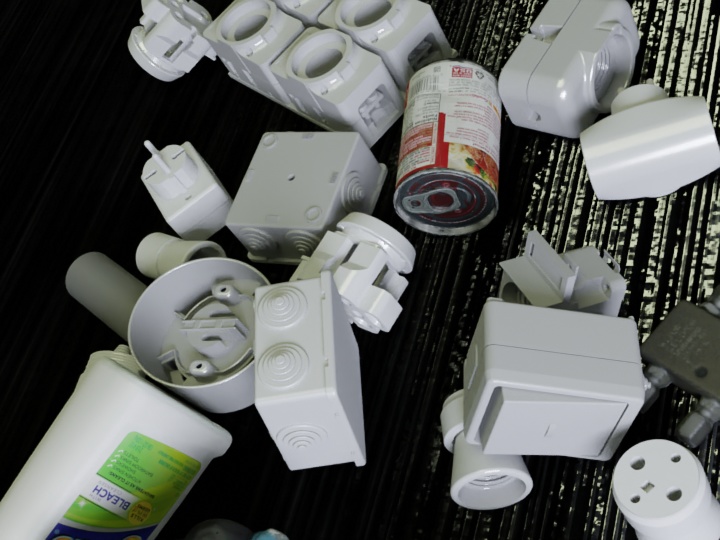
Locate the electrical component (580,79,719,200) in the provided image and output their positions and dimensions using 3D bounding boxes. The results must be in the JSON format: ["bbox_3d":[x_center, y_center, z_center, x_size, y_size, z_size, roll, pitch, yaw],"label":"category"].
[{"bbox_3d":[0.179,-0.089,0.675,0.077,0.044,0.079,-16,51,18],"label":"electrical component"}]

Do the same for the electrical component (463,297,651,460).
[{"bbox_3d":[0.105,0.062,0.561,0.096,0.061,0.061,8,49,-3],"label":"electrical component"}]

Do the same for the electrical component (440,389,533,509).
[{"bbox_3d":[0.069,0.098,0.596,0.045,0.045,0.055,-19,49,16],"label":"electrical component"}]

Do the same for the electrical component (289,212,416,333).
[{"bbox_3d":[0.000,0.000,0.700,0.078,0.058,0.057,20,71,38],"label":"electrical component"}]

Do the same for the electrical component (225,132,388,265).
[{"bbox_3d":[-0.039,-0.053,0.768,0.100,0.048,0.099,4,60,30],"label":"electrical component"}]

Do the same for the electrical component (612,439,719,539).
[{"bbox_3d":[0.152,0.114,0.532,0.045,0.055,0.045,-15,50,19],"label":"electrical component"}]

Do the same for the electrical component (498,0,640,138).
[{"bbox_3d":[0.145,-0.139,0.725,0.059,0.053,0.095,20,68,38],"label":"electrical component"}]

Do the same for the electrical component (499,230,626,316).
[{"bbox_3d":[0.114,0.018,0.613,0.064,0.081,0.042,-16,45,-20],"label":"electrical component"}]

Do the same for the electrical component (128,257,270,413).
[{"bbox_3d":[-0.095,0.043,0.715,0.099,0.064,0.099,-15,51,19],"label":"electrical component"}]

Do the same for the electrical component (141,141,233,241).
[{"bbox_3d":[-0.138,-0.068,0.813,0.047,0.076,0.065,-37,47,0],"label":"electrical component"}]

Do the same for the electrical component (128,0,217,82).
[{"bbox_3d":[-0.163,-0.201,0.933,0.057,0.078,0.058,-41,43,26],"label":"electrical component"}]

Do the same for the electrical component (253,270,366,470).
[{"bbox_3d":[-0.030,0.062,0.643,0.048,0.099,0.099,-10,52,7],"label":"electrical component"}]

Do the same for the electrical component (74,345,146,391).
[{"bbox_3d":[-0.175,0.089,0.739,0.043,0.043,0.081,-3,55,27],"label":"electrical component"}]

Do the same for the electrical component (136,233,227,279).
[{"bbox_3d":[-0.134,-0.005,0.789,0.065,0.044,0.044,16,66,42],"label":"electrical component"}]

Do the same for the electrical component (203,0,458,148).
[{"bbox_3d":[-0.030,-0.181,0.849,0.105,0.060,0.186,-47,48,-10],"label":"electrical component"}]
